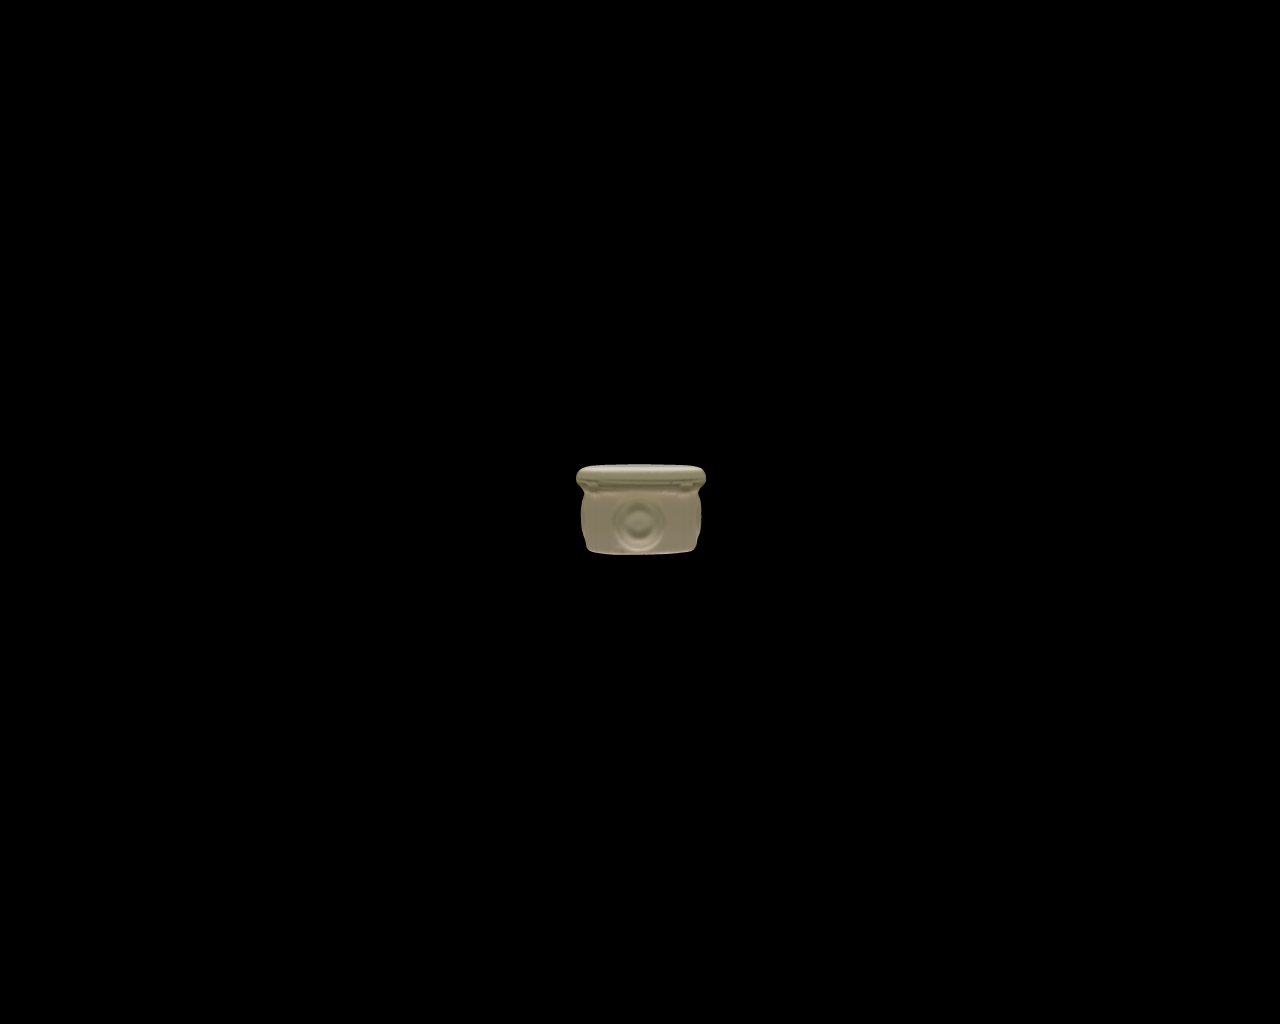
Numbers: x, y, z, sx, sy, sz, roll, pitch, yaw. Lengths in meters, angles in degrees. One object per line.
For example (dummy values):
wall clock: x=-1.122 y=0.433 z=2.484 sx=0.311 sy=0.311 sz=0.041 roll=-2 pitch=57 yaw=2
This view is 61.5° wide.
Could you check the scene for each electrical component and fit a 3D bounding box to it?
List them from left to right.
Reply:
electrical component: x=0.001 y=-0.003 z=0.650 sx=0.080 sy=0.051 sz=0.080 roll=0 pitch=4 yaw=0
